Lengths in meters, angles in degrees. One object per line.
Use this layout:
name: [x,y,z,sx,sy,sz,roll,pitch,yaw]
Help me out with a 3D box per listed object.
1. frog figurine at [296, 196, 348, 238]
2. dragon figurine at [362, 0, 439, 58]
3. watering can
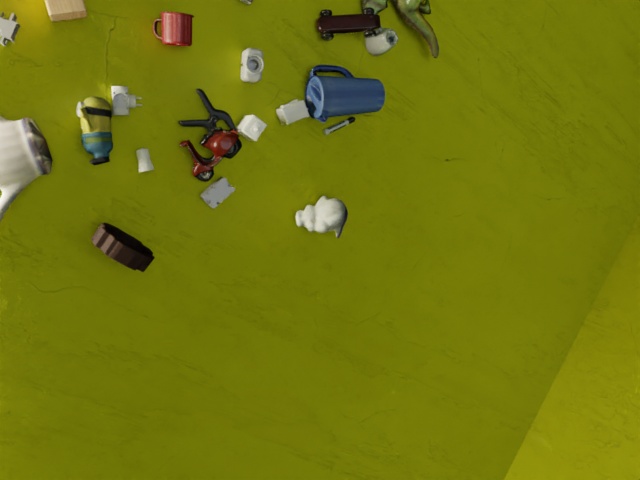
frog figurine: [0.005,-0.085,1.686,0.159,0.120,0.140,16,60,-16]
dragon figurine: [0.255,-0.789,1.706,0.243,0.123,0.406,-14,103,-3]
watering can: [-0.802,-0.175,1.317,0.226,0.104,0.344,-19,104,-20]
